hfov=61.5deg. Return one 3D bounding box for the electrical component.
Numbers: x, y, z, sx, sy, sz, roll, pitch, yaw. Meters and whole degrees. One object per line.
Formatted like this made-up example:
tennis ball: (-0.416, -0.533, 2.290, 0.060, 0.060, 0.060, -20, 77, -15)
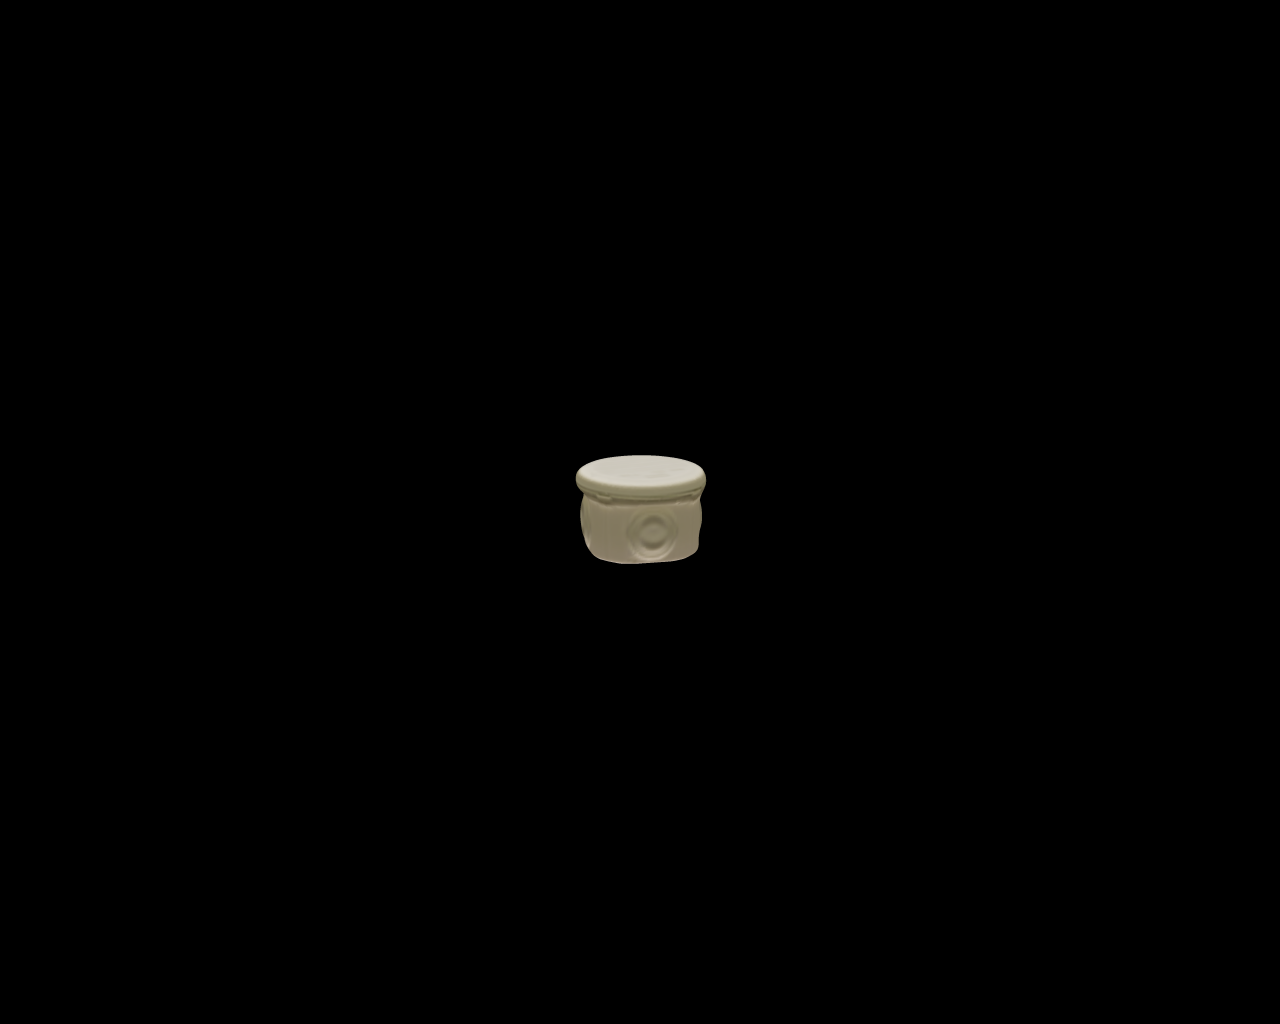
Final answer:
electrical component: (0.001, -0.003, 0.650, 0.080, 0.051, 0.080, 0, 16, 0)
